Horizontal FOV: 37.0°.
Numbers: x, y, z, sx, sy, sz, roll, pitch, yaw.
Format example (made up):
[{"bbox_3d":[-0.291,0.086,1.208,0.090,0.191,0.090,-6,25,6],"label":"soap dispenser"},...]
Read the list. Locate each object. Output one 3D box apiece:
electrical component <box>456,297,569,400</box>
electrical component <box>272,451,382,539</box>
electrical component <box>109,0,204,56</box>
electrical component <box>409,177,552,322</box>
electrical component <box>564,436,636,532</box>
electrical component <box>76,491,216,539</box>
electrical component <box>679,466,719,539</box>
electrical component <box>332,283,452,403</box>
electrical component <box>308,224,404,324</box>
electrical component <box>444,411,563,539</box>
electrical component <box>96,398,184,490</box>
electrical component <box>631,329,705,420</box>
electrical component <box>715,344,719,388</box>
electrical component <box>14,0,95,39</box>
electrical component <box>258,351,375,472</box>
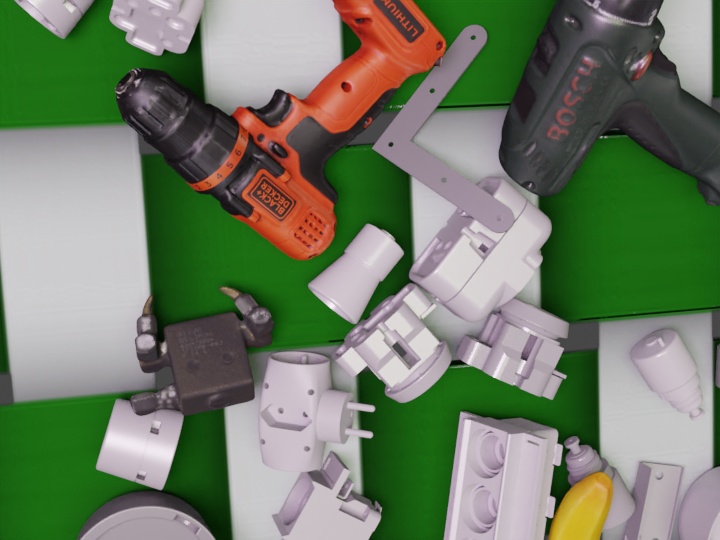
[{"bbox_3d":[0.118,0.053,0.789,0.078,0.058,0.057,24,94,-15],"label":"electrical component"},{"bbox_3d":[-0.023,0.178,0.780,0.064,0.042,0.081,28,91,-18],"label":"electrical component"},{"bbox_3d":[-0.126,-0.183,0.699,0.058,0.078,0.057,22,70,-13],"label":"electrical component"},{"bbox_3d":[0.090,-0.012,0.776,0.059,0.054,0.095,39,87,-14],"label":"electrical component"},{"bbox_3d":[0.179,0.162,0.824,0.040,0.040,0.078,-32,102,-7],"label":"electrical component"},{"bbox_3d":[-0.149,0.206,0.745,0.108,0.060,0.108,-2,97,-13],"label":"electrical component"},{"bbox_3d":[0.303,0.202,0.844,0.099,0.064,0.099,-1,96,-12],"label":"electrical component"},{"bbox_3d":[0.028,0.057,0.769,0.078,0.058,0.057,-43,101,-5],"label":"electrical component"},{"bbox_3d":[0.000,0.000,0.764,0.044,0.044,0.065,41,82,-14],"label":"electrical component"},{"bbox_3d":[0.106,0.172,0.793,0.063,0.079,0.121,2,97,-42],"label":"electrical component"},{"bbox_3d":[-0.151,0.118,0.738,0.047,0.055,0.055,17,93,-10],"label":"electrical component"},{"bbox_3d":[0.241,0.082,0.828,0.040,0.040,0.078,-36,103,-6],"label":"electrical component"},{"bbox_3d":[0.300,0.061,0.839,0.040,0.040,0.078,-1,97,-13],"label":"electrical component"},{"bbox_3d":[-0.196,-0.185,0.691,0.055,0.055,0.047,41,83,-14],"label":"electrical component"},{"bbox_3d":[-0.028,0.102,0.758,0.079,0.043,0.077,6,98,15],"label":"electrical component"}]
